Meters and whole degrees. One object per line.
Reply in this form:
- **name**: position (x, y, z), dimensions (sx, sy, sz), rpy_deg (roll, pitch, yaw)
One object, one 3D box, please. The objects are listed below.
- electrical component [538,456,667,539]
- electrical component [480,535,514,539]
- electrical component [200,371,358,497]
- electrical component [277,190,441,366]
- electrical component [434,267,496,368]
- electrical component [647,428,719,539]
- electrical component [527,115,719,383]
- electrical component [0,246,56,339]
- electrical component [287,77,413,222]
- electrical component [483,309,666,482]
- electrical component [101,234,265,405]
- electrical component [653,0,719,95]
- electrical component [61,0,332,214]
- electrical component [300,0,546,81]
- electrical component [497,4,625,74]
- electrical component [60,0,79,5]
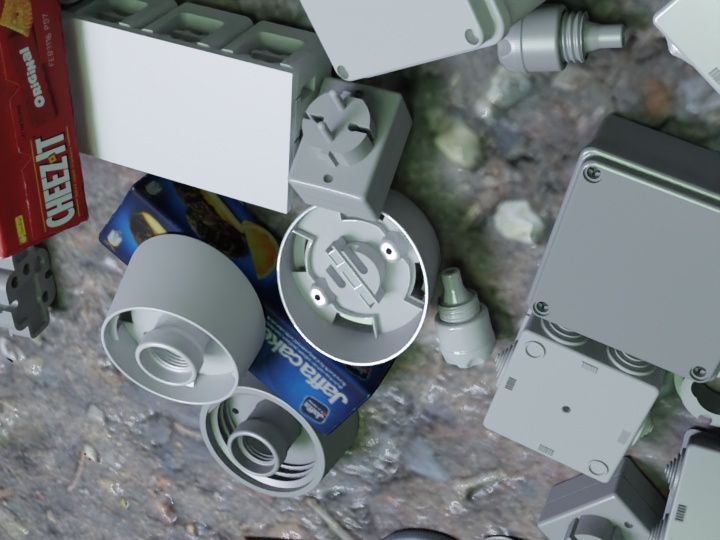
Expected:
- **electrical component**: position (0.150, 0.168, 0.681), dimensions (0.047, 0.076, 0.066), rpy_deg (48, 129, -9)
- **electrical component**: position (0.086, 0.238, 0.773), dimensions (0.079, 0.043, 0.077), rpy_deg (-15, 115, 8)
- **electrical component**: position (-0.062, 0.112, 0.763), dimensions (0.108, 0.060, 0.108), rpy_deg (13, 126, 19)
- **electrical component**: position (0.000, 0.000, 0.650), dimensions (0.099, 0.064, 0.099), rpy_deg (8, 117, 16)
- **electrical component**: position (0.062, 0.028, 0.660), dimensions (0.035, 0.035, 0.061), rpy_deg (-2, 118, 28)
- **electrical component**: position (0.223, 0.148, 0.624), dimensions (0.100, 0.048, 0.099), rpy_deg (15, 94, 18)
- **electrical component**: position (0.158, -0.011, 0.571), dimensions (0.109, 0.056, 0.108), rpy_deg (23, 129, 12)
- **electrical component**: position (-0.269, 0.010, 0.802), dimensions (0.057, 0.058, 0.078), rpy_deg (10, 125, 18)
- **electrical component**: position (-0.009, -0.073, 0.587), dimensions (0.047, 0.065, 0.076), rpy_deg (16, 168, 17)
- **electrical component**: position (0.129, 0.070, 0.645), dimensions (0.100, 0.048, 0.099), rpy_deg (24, 129, 10)
- **electrical component**: position (-0.110, 0.035, 0.671), dimensions (0.099, 0.064, 0.099), rpy_deg (12, 138, 11)
- **electrical component**: position (0.194, -0.117, 0.486), dimensions (0.100, 0.048, 0.100), rpy_deg (45, 130, -6)
- **electrical component**: position (-0.095, -0.104, 0.634), dimensions (0.150, 0.061, 0.089), rpy_deg (17, 127, 16)
- **electrical component**: position (0.026, -0.144, 0.527), dimensions (0.113, 0.057, 0.078), rpy_deg (-3, 122, 50)
- **electrical component**: position (0.102, -0.117, 0.543), dimensions (0.061, 0.035, 0.035), rpy_deg (3, 122, 22)
- **electrical component**: position (-0.137, -0.195, 0.596), dimensions (0.095, 0.059, 0.053), rpy_deg (-20, 110, 35)
